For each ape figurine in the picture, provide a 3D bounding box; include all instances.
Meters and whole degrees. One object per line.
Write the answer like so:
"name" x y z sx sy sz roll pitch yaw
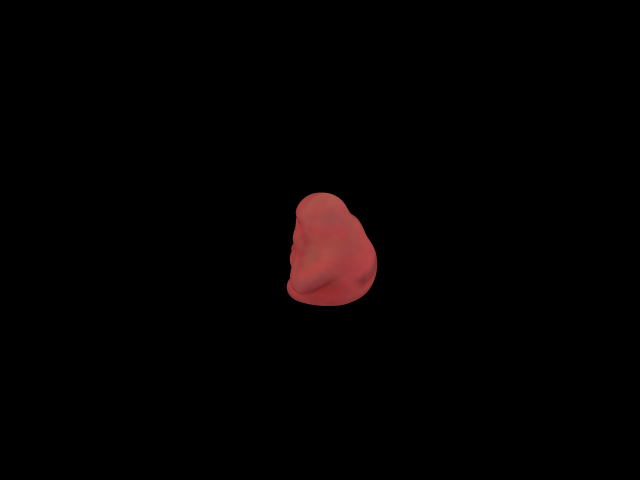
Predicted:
"ape figurine" 0.004 0.001 0.400 0.076 0.092 0.078 27 57 20
